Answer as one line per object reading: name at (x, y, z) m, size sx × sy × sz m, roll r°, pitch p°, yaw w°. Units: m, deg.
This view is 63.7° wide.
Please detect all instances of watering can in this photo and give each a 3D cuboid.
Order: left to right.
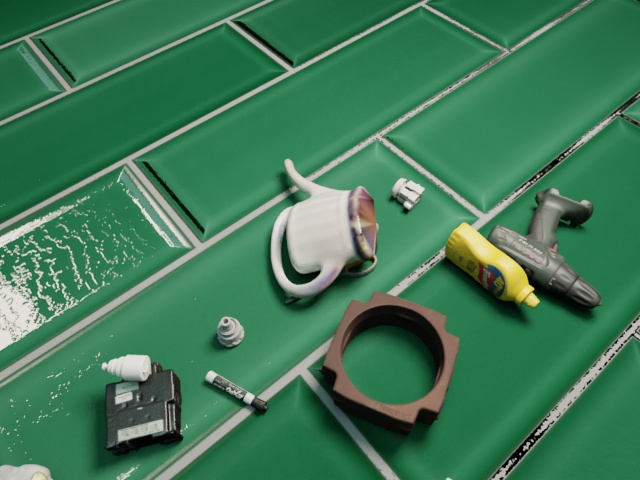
watering can at (0.003, -0.052, 1.028) m, size 0.223 × 0.102 × 0.356 m, roll -14°, pitch 55°, yaw 20°

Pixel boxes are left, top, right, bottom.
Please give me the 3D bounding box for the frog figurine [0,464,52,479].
frog figurine at (-0.455, 0.401, 0.752) m, size 0.158 × 0.121 × 0.140 m, roll -13°, pitch 55°, yaw 38°
